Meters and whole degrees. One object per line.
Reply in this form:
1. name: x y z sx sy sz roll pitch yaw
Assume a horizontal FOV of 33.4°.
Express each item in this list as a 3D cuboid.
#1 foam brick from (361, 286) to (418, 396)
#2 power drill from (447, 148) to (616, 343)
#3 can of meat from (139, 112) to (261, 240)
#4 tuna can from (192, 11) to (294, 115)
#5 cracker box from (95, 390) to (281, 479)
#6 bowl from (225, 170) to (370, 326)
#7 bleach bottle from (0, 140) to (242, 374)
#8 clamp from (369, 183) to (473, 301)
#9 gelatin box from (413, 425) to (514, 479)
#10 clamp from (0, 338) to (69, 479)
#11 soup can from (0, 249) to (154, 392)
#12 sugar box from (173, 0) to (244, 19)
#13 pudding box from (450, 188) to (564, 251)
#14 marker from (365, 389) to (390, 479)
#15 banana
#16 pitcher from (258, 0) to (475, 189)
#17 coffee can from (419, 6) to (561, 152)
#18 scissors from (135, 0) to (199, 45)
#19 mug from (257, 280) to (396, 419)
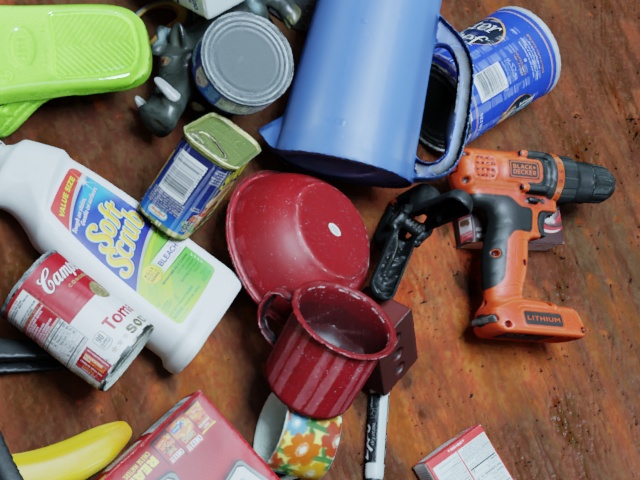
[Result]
1. foam brick: 0.050 0.092 0.960 0.051 0.078 0.053 27 59 30
2. power drill: 0.212 0.004 1.040 0.184 0.057 0.187 4 75 -19
3. can of meat: -0.105 -0.055 0.920 0.057 0.084 0.102 37 19 -1
4. tuna can: -0.068 -0.154 0.935 0.086 0.034 0.086 5 76 -23
5. cracker box: -0.092 0.255 0.854 0.213 0.072 0.164 49 62 -2
6. bowl: -0.006 0.001 0.957 0.161 0.055 0.162 26 51 -37
7. bleach bottle: -0.193 0.001 0.904 0.251 0.068 0.102 36 55 -6
8. clamp: 0.091 -0.018 0.978 0.039 0.120 0.171 45 18 -15
9. gelatin box: 0.139 0.227 0.985 0.073 0.030 0.089 -28 85 -30
10. clamp: -0.274 0.095 0.842 0.210 0.036 0.164 34 40 0
11. soup can: -0.192 0.064 0.848 0.102 0.069 0.068 37 62 2
12. sugar box: -0.126 -0.266 0.980 0.093 0.048 0.176 -36 47 -28
13. pudding box: 0.191 -0.036 1.092 0.113 0.039 0.090 0 74 -22
14. marker: 0.051 0.185 0.968 0.020 0.020 0.121 13 68 -19
15. banana: -0.245 0.173 0.837 0.197 0.037 0.069 6 70 -21
16. pitcher: 0.055 -0.172 0.991 0.149 0.145 0.243 17 83 -40
17. coffee can: 0.162 -0.165 1.089 0.140 0.103 0.103 -33 87 -29
18. scissors: -0.100 -0.223 1.048 0.201 0.016 0.096 -35 90 -28
19. mug: -0.005 0.087 0.888 0.117 0.082 0.093 35 32 13
